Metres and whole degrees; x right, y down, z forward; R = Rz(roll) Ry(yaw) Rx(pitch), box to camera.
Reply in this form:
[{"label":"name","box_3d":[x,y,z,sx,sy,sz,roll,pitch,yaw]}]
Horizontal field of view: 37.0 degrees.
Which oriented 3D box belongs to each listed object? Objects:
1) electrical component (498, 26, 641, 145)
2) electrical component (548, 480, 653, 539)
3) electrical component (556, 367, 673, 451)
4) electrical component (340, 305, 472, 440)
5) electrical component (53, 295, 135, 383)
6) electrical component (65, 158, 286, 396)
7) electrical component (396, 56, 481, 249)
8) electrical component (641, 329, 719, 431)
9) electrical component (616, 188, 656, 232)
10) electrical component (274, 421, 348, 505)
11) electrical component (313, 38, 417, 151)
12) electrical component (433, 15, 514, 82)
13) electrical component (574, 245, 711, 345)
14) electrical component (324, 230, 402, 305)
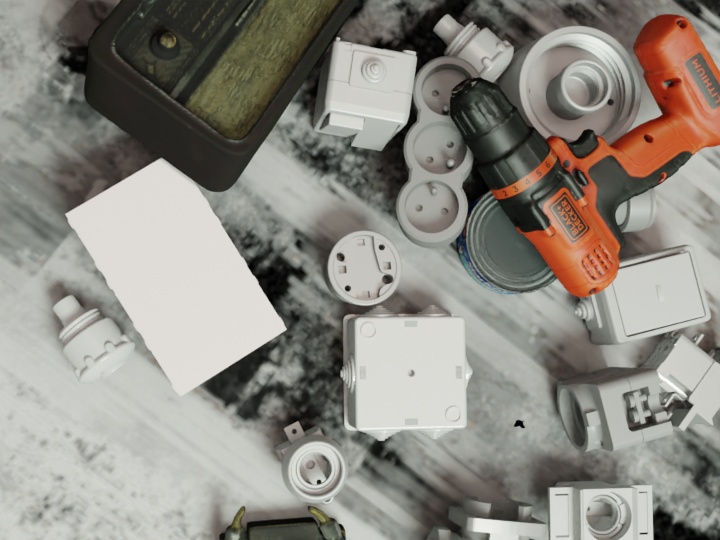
[{"label":"electrical component","box_3d":[0.166,-0.137,0.840,0.108,0.060,0.108,1,86,-9]},{"label":"electrical component","box_3d":[0.178,0.183,0.817,0.081,0.064,0.042,1,85,-10]},{"label":"electrical component","box_3d":[0.186,0.104,0.810,0.056,0.089,0.050,-14,88,-10]},{"label":"electrical component","box_3d":[0.034,0.077,0.809,0.100,0.048,0.099,0,86,-9]},{"label":"electrical component","box_3d":[-0.197,0.047,0.776,0.048,0.048,0.062,-37,85,-10]},{"label":"electrical component","box_3d":[-0.132,0.004,0.780,0.089,0.062,0.150,-32,91,-10]},{"label":"electrical component","box_3d":[0.060,-0.084,0.813,0.052,0.073,0.138,8,85,5]},{"label":"electrical component","box_3d":[0.258,0.085,0.849,0.064,0.042,0.081,38,80,-1]},{"label":"electrical component","box_3d":[0.199,-0.051,0.847,0.055,0.045,0.045,-4,86,-10]},{"label":"electrical component","box_3d":[-0.035,0.144,0.789,0.048,0.055,0.066,-26,90,-10]},{"label":"electrical component","box_3d":[0.003,-0.128,0.794,0.062,0.096,0.061,9,85,-8]},{"label":"electrical component","box_3d":[0.085,-0.172,0.839,0.062,0.048,0.048,44,81,3]},{"label":"electrical component","box_3d":[0.215,0.021,0.836,0.096,0.061,0.061,-14,88,-10]},{"label":"electrical component","box_3d":[0.000,0.000,0.809,0.055,0.047,0.055,1,86,-9]}]
